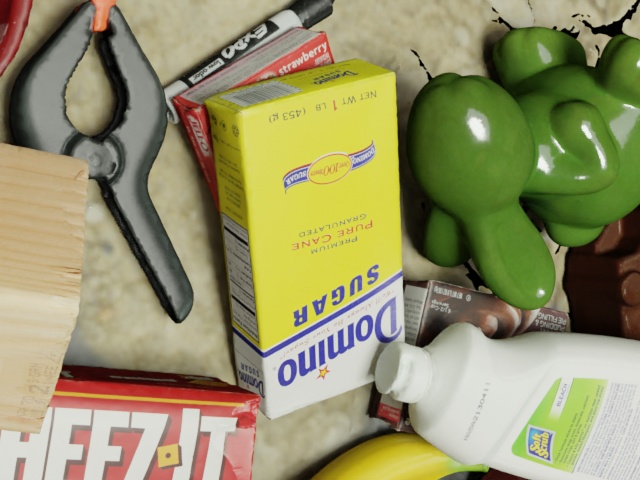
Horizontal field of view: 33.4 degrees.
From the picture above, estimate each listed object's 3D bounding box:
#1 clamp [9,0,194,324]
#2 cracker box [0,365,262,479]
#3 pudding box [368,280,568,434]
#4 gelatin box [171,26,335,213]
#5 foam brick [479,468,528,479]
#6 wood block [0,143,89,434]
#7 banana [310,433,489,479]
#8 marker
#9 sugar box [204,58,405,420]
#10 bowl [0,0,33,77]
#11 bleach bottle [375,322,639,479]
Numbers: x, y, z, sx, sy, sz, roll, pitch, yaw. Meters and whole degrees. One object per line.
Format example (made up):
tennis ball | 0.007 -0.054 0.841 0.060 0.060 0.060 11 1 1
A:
clamp | -0.126 -0.035 0.535 0.120 0.039 0.171 -8 96 -31
cracker box | -0.124 0.172 0.523 0.164 0.072 0.214 8 87 -28
pudding box | 0.092 0.077 0.650 0.113 0.039 0.090 14 86 -27
gelatin box | -0.027 -0.062 0.577 0.089 0.030 0.073 -35 125 -23
foam brick | 0.133 0.177 0.656 0.078 0.053 0.051 28 116 -26
wood block | -0.205 0.006 0.429 0.205 0.090 0.091 11 43 -18
banana | 0.012 0.154 0.584 0.197 0.070 0.037 -31 115 -41
marker | -0.038 -0.104 0.587 0.121 0.020 0.020 -38 108 -21
sugar box | -0.003 0.001 0.567 0.093 0.048 0.176 -18 116 -26
bowl | -0.214 -0.120 0.475 0.161 0.055 0.162 -1 92 -27
bleach bottle | 0.151 0.093 0.617 0.250 0.068 0.102 16 94 -21
